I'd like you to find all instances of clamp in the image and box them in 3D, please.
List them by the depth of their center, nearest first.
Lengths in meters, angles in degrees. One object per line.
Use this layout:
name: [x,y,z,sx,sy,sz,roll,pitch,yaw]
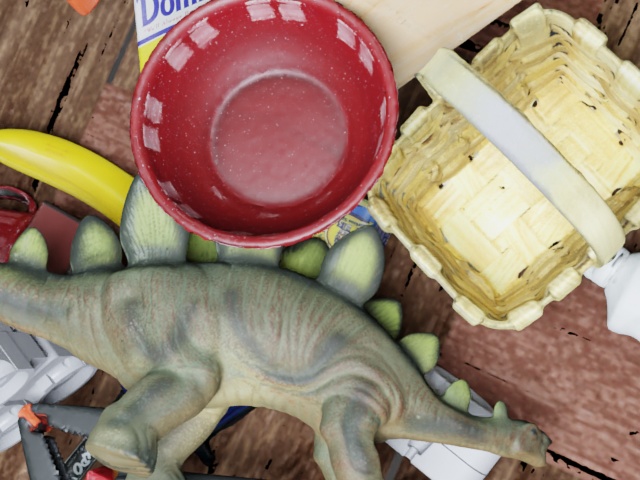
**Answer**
clamp: [-0.121,0.175,0.732,0.164,0.036,0.210,-44,71,-8]

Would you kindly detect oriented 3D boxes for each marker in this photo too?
marker: [-0.179,0.163,0.825,0.020,0.020,0.121,40,96,14]

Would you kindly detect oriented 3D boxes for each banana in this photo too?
banana: [-0.179,-0.039,0.820,0.198,0.069,0.037,26,126,9]

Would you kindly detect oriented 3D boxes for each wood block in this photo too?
wood block: [0.029,-0.156,0.699,0.207,0.090,0.091,-32,42,44]

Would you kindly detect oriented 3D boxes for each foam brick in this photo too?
foam brick: [-0.183,0.012,0.805,0.051,0.078,0.053,27,84,22]

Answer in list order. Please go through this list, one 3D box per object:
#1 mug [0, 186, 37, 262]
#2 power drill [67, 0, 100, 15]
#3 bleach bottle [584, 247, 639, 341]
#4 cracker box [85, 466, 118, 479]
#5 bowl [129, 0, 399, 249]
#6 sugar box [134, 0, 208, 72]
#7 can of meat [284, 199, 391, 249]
mug: [-0.259,0.006,0.831,0.081,0.093,0.117,8,51,10]
power drill: [-0.117,-0.246,0.793,0.187,0.057,0.184,-28,54,4]
bleach bottle: [0.277,0.090,0.693,0.251,0.068,0.102,38,93,16]
cracker box: [-0.093,0.278,0.766,0.214,0.072,0.164,21,90,15]
bowl: [-0.030,-0.069,0.647,0.162,0.055,0.162,-2,79,9]
sugar box: [-0.088,-0.128,0.812,0.093,0.048,0.176,-9,84,14]
can of meat: [-0.005,0.001,0.775,0.102,0.057,0.084,24,90,14]
